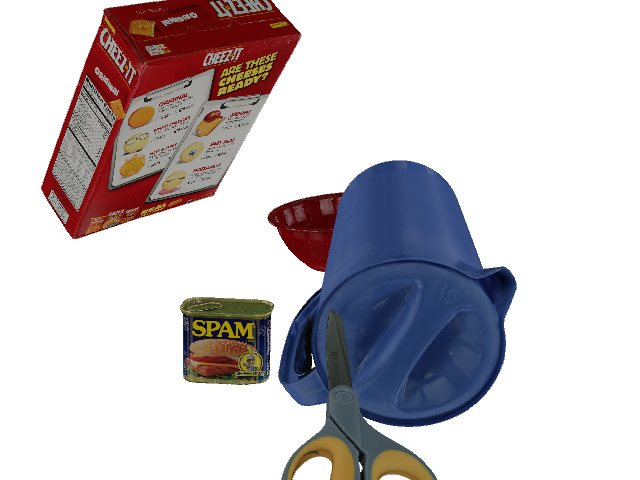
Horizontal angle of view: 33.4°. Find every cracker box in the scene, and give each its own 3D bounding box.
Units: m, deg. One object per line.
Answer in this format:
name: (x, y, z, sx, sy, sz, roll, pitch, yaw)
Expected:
cracker box: (-0.133, -0.109, 0.914, 0.163, 0.072, 0.214, -21, -26, -41)

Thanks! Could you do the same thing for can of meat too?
can of meat: (-0.104, 0.112, 1.187, 0.102, 0.084, 0.057, 3, 14, 3)

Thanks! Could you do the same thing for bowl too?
bowl: (0.029, -0.006, 1.078, 0.162, 0.055, 0.162, -5, 15, 1)

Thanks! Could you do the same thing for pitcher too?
pitcher: (0.055, 0.031, 0.834, 0.149, 0.145, 0.242, 10, 24, -2)

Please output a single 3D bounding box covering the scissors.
scissors: (0.031, 0.105, 0.628, 0.096, 0.016, 0.201, 12, 32, 8)
